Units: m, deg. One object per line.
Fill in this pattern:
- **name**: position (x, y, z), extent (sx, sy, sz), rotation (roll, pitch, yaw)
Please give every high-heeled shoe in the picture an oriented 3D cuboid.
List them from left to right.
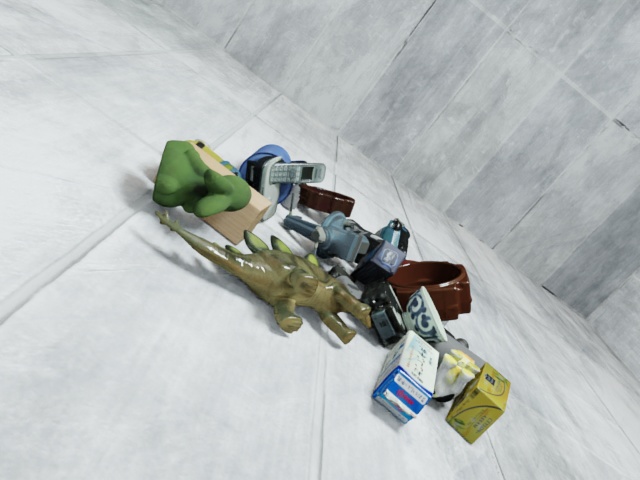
- **high-heeled shoe**: position (0.122, -0.002, 1.414), extent (0.249, 0.086, 0.145), rotation (18, 27, 31)

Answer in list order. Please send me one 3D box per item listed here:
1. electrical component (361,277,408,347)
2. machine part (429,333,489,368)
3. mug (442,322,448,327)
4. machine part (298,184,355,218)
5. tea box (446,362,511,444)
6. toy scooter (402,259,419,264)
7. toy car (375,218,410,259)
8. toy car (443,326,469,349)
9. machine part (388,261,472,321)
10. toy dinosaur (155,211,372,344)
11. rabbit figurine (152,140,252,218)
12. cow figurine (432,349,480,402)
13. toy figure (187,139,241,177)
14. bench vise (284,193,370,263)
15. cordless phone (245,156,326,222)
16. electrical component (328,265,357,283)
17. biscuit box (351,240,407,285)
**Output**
- **electrical component**: position (0.135, 0.150, 1.115), extent (0.114, 0.058, 0.134), rotation (62, 14, -7)
- **machine part**: position (0.293, 0.262, 1.183), extent (0.243, 0.079, 0.079), rotation (37, 17, -8)
- **mug**: position (0.283, 0.177, 1.383), extent (0.107, 0.081, 0.109), rotation (37, -4, 23)
- **machine part**: position (0.016, -0.110, 1.527), extent (0.179, 0.056, 0.179), rotation (16, 10, -3)
- **tea box**: position (0.315, 0.316, 1.057), extent (0.068, 0.098, 0.169), rotation (42, 20, 16)
- **toy scooter**: position (0.249, 0.101, 1.447), extent (0.135, 0.075, 0.183), rotation (15, -20, 2)
- **toy car**: position (0.192, 0.020, 1.533), extent (0.103, 0.161, 0.109), rotation (0, -18, 32)
- **toy car**: position (0.279, 0.227, 1.282), extent (0.202, 0.056, 0.073), rotation (42, 24, 17)
- **machine part**: position (0.247, 0.116, 1.264), extent (0.201, 0.087, 0.201), rotation (-5, 16, 10)
- **toy dinosaur**: position (-0.066, 0.068, 0.939), extent (0.471, 0.105, 0.199), rotation (30, 9, -39)
- **rabbit figurine**: position (-0.199, -0.100, 0.947), extent (0.170, 0.121, 0.159), rotation (12, 9, -16)
- **cow figurine**: position (0.264, 0.273, 1.070), extent (0.068, 0.098, 0.167), rotation (38, 11, 21)
- **toy figure**: position (-0.238, -0.151, 1.176), extent (0.180, 0.082, 0.089), rotation (42, 15, 6)
- **bench vise**: position (0.001, -0.014, 1.255), extent (0.241, 0.128, 0.223), rotation (24, 19, 31)
- **cordless phone**: position (-0.078, -0.121, 1.241), extent (0.184, 0.146, 0.089), rotation (-3, 24, -27)
- **electrical component**: position (0.052, 0.087, 1.242), extent (0.063, 0.021, 0.094), rotation (42, 17, 11)
- **biscuit box**: position (0.131, 0.059, 1.234), extent (0.063, 0.059, 0.202), rotation (35, -16, -1)
